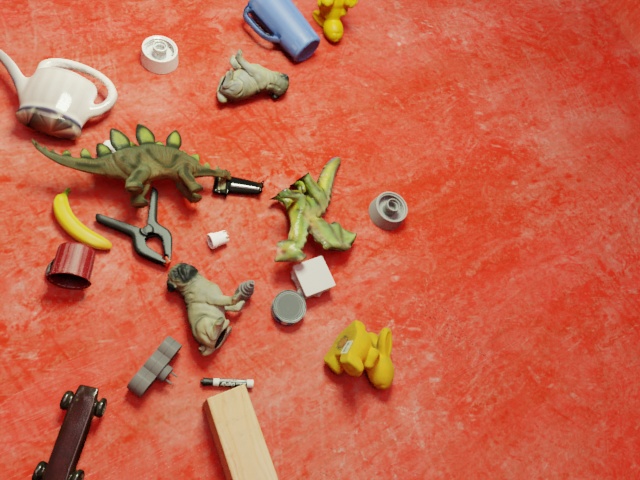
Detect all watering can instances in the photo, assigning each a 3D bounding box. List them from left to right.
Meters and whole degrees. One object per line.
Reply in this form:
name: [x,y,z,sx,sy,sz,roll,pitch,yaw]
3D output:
watering can: [-0.709,-0.380,1.317,0.347,0.229,0.102,13,-27,-13]

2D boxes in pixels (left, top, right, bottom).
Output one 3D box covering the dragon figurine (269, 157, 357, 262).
dragon figurine: [0.004,-0.071,1.409,0.417,0.243,0.120,-37,0,-40]
